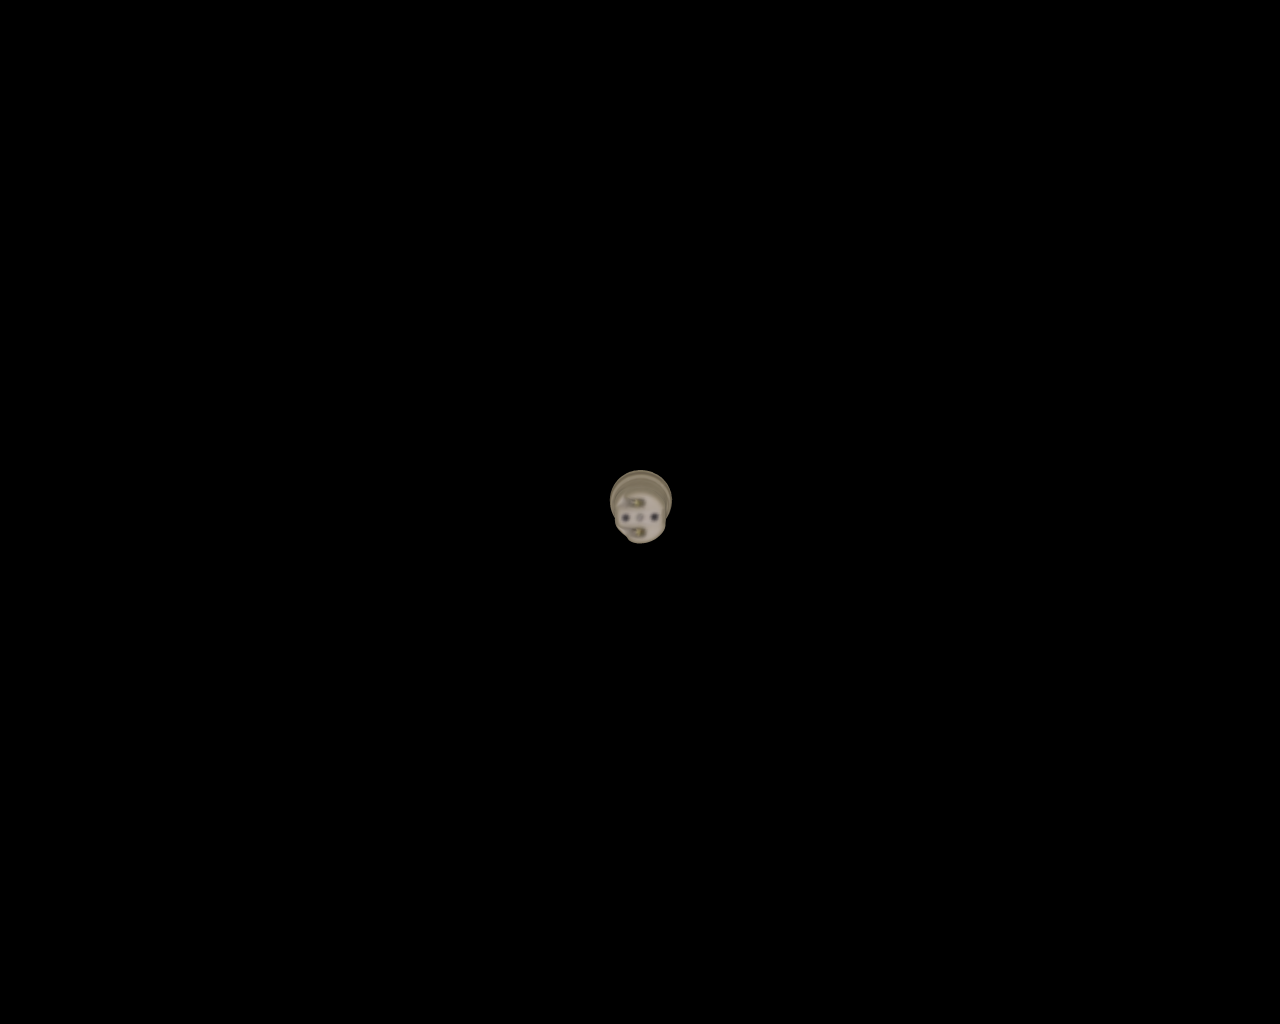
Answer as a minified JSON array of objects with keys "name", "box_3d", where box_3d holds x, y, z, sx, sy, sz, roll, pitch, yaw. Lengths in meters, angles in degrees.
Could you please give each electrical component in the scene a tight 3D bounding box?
[{"name":"electrical component","box_3d":[0.001,-0.003,0.650,0.040,0.040,0.046,0,16,0]}]
